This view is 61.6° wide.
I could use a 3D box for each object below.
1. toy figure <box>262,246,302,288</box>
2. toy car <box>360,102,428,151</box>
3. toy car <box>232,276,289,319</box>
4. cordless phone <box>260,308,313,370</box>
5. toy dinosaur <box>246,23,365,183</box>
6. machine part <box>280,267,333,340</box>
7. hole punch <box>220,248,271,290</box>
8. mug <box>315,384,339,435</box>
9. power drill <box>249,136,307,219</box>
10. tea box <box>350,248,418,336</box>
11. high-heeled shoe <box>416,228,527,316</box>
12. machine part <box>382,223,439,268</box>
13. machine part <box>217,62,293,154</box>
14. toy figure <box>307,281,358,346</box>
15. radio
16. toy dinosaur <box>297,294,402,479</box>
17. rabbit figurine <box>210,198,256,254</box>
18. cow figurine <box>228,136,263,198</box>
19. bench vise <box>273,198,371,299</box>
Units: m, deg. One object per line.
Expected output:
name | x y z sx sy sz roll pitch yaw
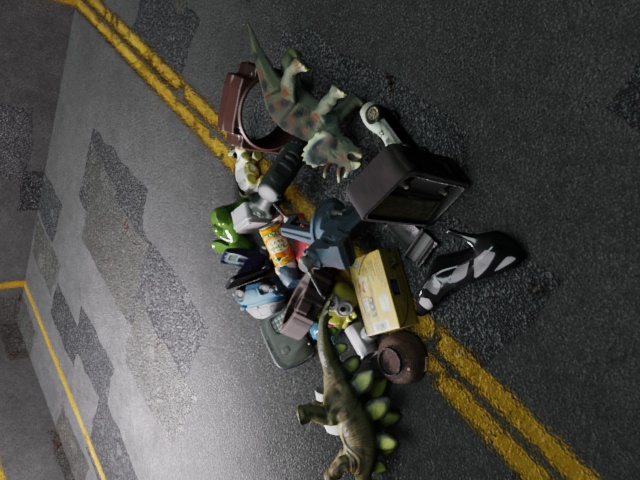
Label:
toy figure | -0.095 0.053 1.383 0.058 0.064 0.155 -38 59 13
toy car | 0.154 -0.209 1.102 0.056 0.073 0.202 -49 58 32
toy car | -0.144 0.154 1.419 0.162 0.109 0.102 -13 94 38
cordless phone | -0.048 0.223 1.340 0.184 0.088 0.147 -39 63 19
toy dinosaur | -0.044 -0.294 1.203 0.405 0.131 0.192 40 110 12
machine part | -0.030 0.142 1.231 0.056 0.179 0.179 28 120 -6
hole punch | -0.202 0.067 1.421 0.092 0.116 0.142 69 155 15
mug | 0.048 0.393 1.244 0.110 0.081 0.107 -3 98 34
power drill | -0.092 -0.155 1.323 0.086 0.232 0.207 36 142 -9
tea box | 0.133 0.110 1.142 0.098 0.068 0.169 -24 74 44
high-heeled shoe | 0.276 0.077 1.012 0.145 0.086 0.248 23 131 12
machine part | 0.181 -0.011 1.110 0.139 0.039 0.084 51 131 31
machine part | -0.136 -0.318 1.310 0.087 0.201 0.201 33 115 44
toy figure | 0.026 0.175 1.248 0.089 0.082 0.180 -94 22 -52
radio | 0.168 -0.096 0.984 0.131 0.229 0.073 -47 60 31
toy dinosaur | 0.059 0.357 1.150 0.199 0.105 0.471 -22 90 10
rabbit figurine | -0.246 -0.010 1.507 0.159 0.121 0.170 -22 91 49
cow figurine | -0.208 -0.206 1.493 0.098 0.068 0.167 -35 66 48
bench vise | -0.006 -0.011 1.184 0.241 0.223 0.128 15 147 41
